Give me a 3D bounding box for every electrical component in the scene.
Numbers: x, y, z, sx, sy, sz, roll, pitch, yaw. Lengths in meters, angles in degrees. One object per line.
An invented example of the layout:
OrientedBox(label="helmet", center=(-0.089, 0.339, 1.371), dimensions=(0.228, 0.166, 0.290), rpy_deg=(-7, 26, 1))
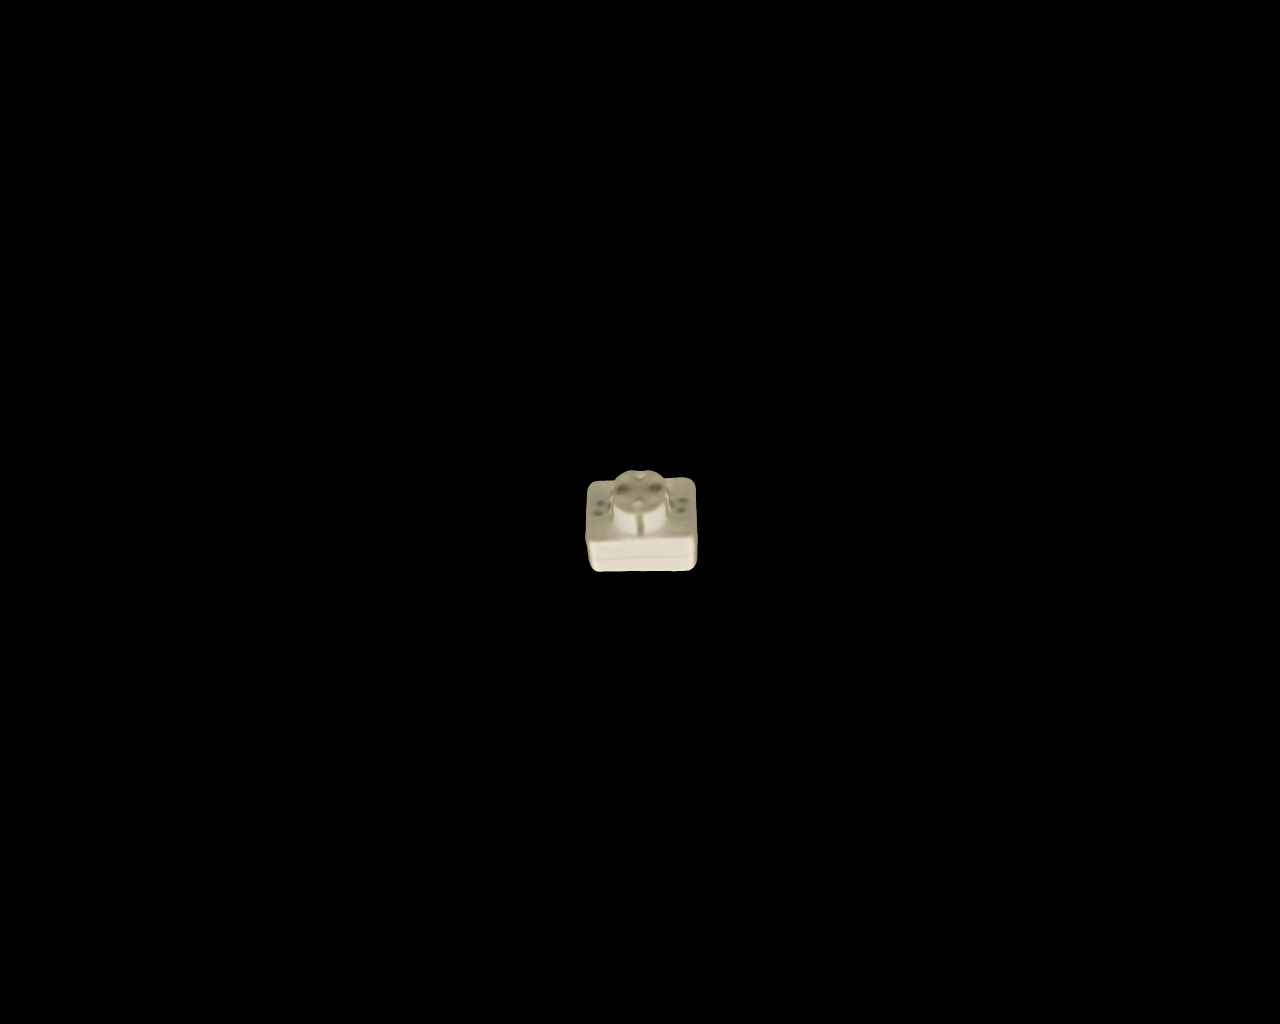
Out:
OrientedBox(label="electrical component", center=(0.001, -0.003, 0.650), dimensions=(0.066, 0.047, 0.076), rpy_deg=(-2, -35, 2))
